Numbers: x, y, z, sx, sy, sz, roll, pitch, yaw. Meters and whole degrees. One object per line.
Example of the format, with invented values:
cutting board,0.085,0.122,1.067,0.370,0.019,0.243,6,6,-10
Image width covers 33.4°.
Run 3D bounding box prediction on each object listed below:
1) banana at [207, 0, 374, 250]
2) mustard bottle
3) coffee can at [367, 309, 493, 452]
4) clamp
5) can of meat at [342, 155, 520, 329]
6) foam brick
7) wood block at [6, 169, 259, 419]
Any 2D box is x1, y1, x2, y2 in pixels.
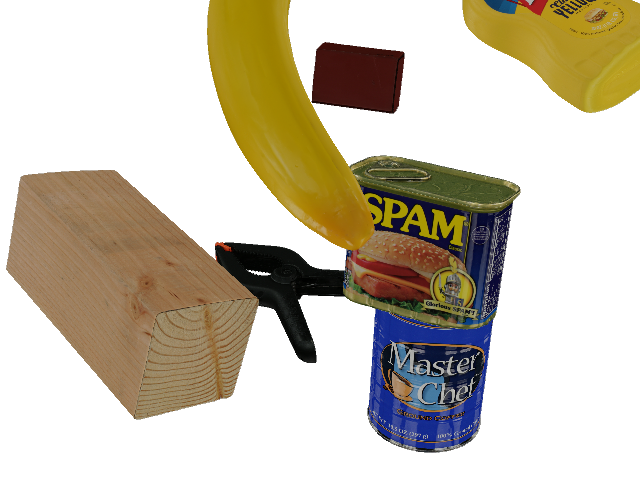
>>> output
banana,-0.017,-0.083,0.486,0.069,0.198,0.037,-2,-31,-2
mustard bottle,0.166,-0.176,0.814,0.096,0.058,0.192,-34,55,-19
coffee can,0.095,0.097,0.928,0.103,0.140,0.103,2,28,-1
clamp,-0.037,0.053,1.111,0.210,0.036,0.164,19,35,27
can of meat,0.065,0.001,0.657,0.102,0.084,0.057,15,23,26
foam brick,0.035,-0.150,0.980,0.078,0.051,0.053,9,18,9
wood block,-0.149,0.032,0.813,0.090,0.091,0.206,-7,34,-42
